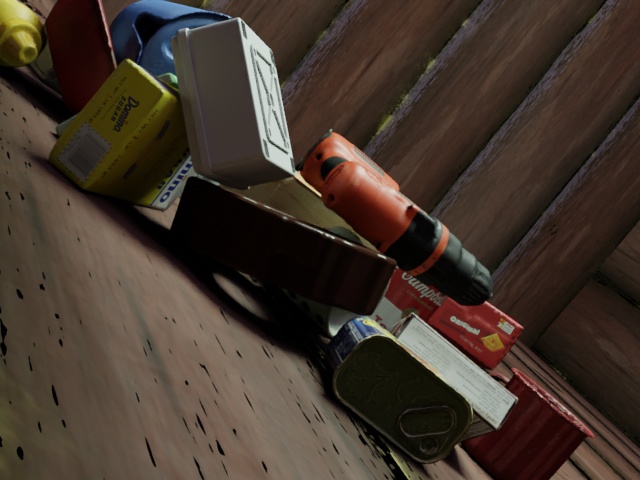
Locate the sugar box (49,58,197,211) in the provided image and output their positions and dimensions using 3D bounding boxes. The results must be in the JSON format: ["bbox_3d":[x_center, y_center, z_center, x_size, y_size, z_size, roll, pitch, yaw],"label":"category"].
[{"bbox_3d":[-0.133,-0.075,0.829,0.048,0.093,0.176,42,6,13],"label":"sugar box"}]

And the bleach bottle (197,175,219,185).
[{"bbox_3d":[-0.123,-0.089,1.210,0.102,0.068,0.251,21,10,-31],"label":"bleach bottle"}]

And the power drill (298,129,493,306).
[{"bbox_3d":[0.062,-0.023,0.963,0.184,0.057,0.188,39,4,-23],"label":"power drill"}]

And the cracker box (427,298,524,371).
[{"bbox_3d":[0.144,0.088,1.317,0.164,0.072,0.214,35,-5,1],"label":"cracker box"}]

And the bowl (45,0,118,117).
[{"bbox_3d":[-0.216,-0.165,0.991,0.162,0.055,0.162,166,-90,-83],"label":"bowl"}]

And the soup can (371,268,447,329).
[{"bbox_3d":[0.079,0.064,1.073,0.068,0.102,0.068,39,5,-4],"label":"soup can"}]

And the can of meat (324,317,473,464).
[{"bbox_3d":[0.053,0.106,0.779,0.102,0.057,0.084,39,2,-10],"label":"can of meat"}]

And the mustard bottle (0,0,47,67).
[{"bbox_3d":[-0.303,-0.209,0.987,0.192,0.058,0.096,43,-1,43],"label":"mustard bottle"}]

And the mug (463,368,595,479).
[{"bbox_3d":[0.175,0.168,0.957,0.093,0.081,0.117,34,8,-48],"label":"mug"}]

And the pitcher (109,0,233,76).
[{"bbox_3d":[-0.147,-0.180,1.130,0.144,0.149,0.243,-6,20,-19],"label":"pitcher"}]

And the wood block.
[{"bbox_3d":[-0.007,0.001,1.098,0.205,0.090,0.091,36,7,-34],"label":"wood block"}]

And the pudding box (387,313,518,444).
[{"bbox_3d":[0.094,0.116,0.874,0.113,0.039,0.090,38,-25,-2],"label":"pudding box"}]

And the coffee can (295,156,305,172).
[{"bbox_3d":[0.007,-0.036,1.459,0.140,0.103,0.103,38,5,-8],"label":"coffee can"}]
